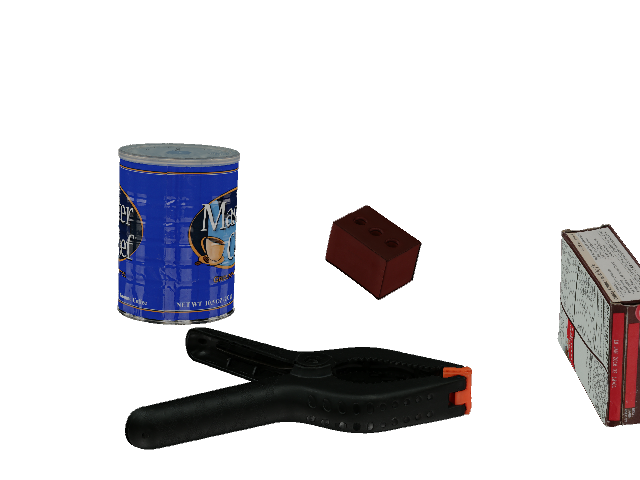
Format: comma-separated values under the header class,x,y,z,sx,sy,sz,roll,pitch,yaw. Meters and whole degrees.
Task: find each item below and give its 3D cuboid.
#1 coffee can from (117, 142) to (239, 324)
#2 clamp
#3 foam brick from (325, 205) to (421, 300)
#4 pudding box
class,x,y,z,sx,sy,sz,roll,pitch,yaw
coffee can,-0.123,-0.009,0.920,0.103,0.140,0.103,3,11,-1
clamp,-0.010,0.090,0.693,0.210,0.036,0.164,-1,15,0
foam brick,0.052,0.011,1.059,0.052,0.051,0.078,-27,50,-37
pudding box,0.187,0.052,0.693,0.039,0.090,0.113,-5,25,-4
